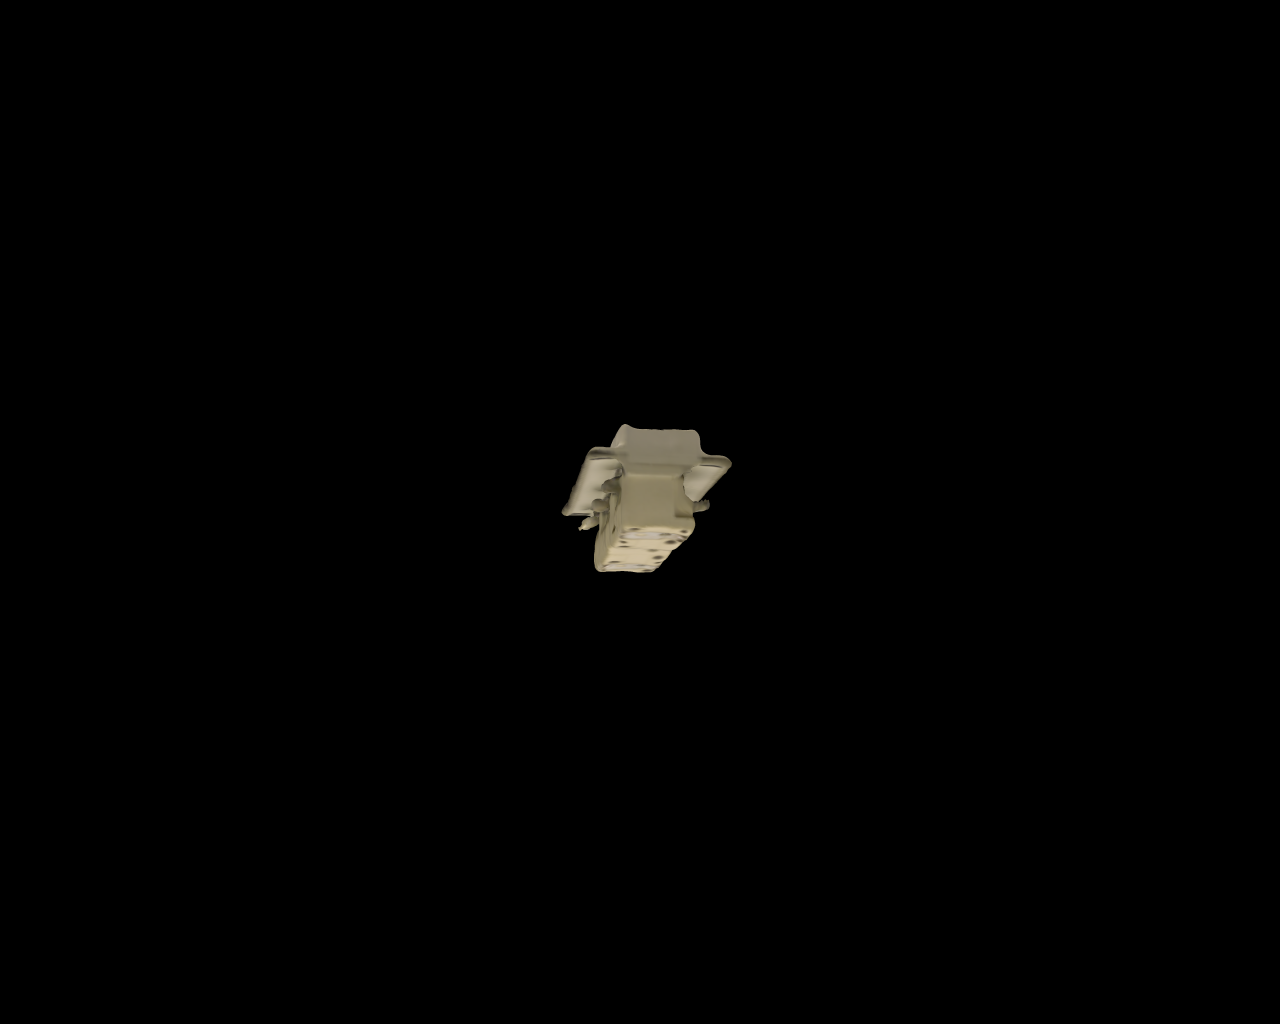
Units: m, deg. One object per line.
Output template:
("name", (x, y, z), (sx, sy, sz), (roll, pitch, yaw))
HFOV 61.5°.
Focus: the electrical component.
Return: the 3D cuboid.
("electrical component", (0.001, -0.003, 0.650), (0.079, 0.063, 0.121), (3, -16, -11))
